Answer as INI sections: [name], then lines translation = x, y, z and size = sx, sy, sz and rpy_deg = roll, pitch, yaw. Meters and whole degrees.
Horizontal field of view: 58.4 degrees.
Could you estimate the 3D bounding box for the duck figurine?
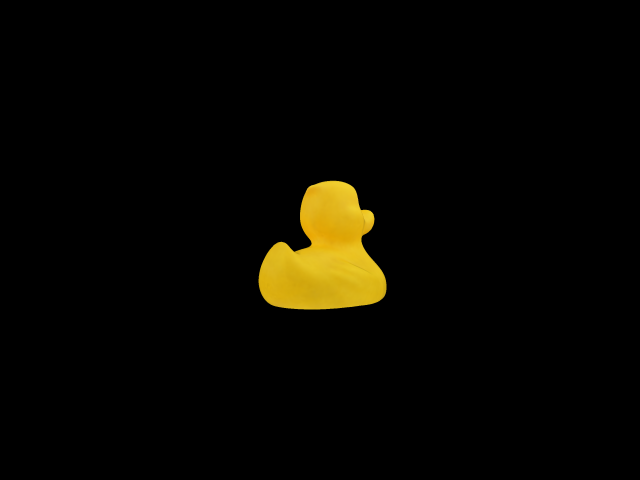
[duck figurine]
translation = 0.004, 0.001, 0.400
size = 0.077, 0.086, 0.105
rpy_deg = 2, 3, 43
